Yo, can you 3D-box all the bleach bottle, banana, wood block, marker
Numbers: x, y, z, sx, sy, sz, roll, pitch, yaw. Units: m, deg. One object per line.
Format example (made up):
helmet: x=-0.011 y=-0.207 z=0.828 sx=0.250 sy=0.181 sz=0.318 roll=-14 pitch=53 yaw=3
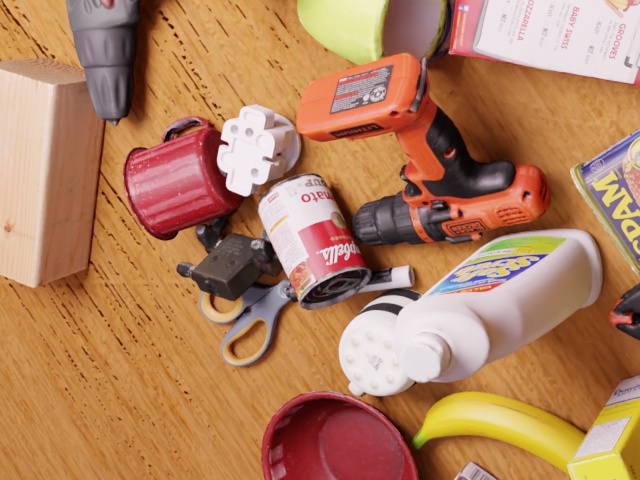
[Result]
bleach bottle: x=0.129 y=0.051 z=0.786 sx=0.103 sy=0.250 sz=0.068 roll=-4 pitch=101 yaw=29
banana: x=0.173 y=0.171 z=0.921 sx=0.198 sy=0.037 sz=0.069 roll=12 pitch=126 yaw=27
wood block: x=-0.283 y=-0.070 z=1.071 sx=0.091 sy=0.090 sz=0.206 roll=19 pitch=111 yaw=22
marker: x=0.025 y=0.040 z=0.964 sx=0.121 sy=0.020 sz=0.020 roll=-9 pitch=99 yaw=21

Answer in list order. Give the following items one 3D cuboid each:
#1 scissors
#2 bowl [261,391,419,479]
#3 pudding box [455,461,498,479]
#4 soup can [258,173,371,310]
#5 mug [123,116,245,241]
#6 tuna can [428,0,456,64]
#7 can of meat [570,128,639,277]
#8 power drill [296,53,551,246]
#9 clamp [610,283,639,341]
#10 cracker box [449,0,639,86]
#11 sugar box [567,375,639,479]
scissors: x=-0.047 y=0.038 z=1.014 sx=0.096 sy=0.016 sz=0.202 roll=43 pitch=118 yaw=12
bowl: x=0.027 y=0.209 z=0.994 sx=0.162 sy=0.055 sz=0.162 roll=7 pitch=106 yaw=27
pudding box: x=0.152 y=0.266 z=0.951 sx=0.113 sy=0.039 sz=0.090 roll=38 pitch=117 yaw=15
soup can: x=-0.006 y=0.001 z=0.937 sx=0.069 sy=0.068 sz=0.102 roll=-39 pitch=63 yaw=30
mug: x=-0.123 y=-0.065 z=0.995 sx=0.082 sy=0.093 sz=0.117 roll=-18 pitch=56 yaw=23
tuna can: x=0.073 y=-0.186 z=0.882 sx=0.086 sy=0.033 sz=0.086 roll=8 pitch=106 yaw=27
can of meat: x=0.256 y=-0.036 z=0.810 sx=0.084 sy=0.057 sz=0.102 roll=-35 pitch=86 yaw=28
power drill: x=0.065 y=-0.061 z=0.850 sx=0.185 sy=0.187 sz=0.057 roll=-13 pitch=53 yaw=36
clamp: x=0.323 y=0.044 z=0.797 sx=0.210 sy=0.036 sz=0.164 roll=5 pitch=116 yaw=31
cracker box: x=0.214 y=-0.202 z=0.782 sx=0.214 sy=0.072 sz=0.164 roll=14 pitch=109 yaw=24
sugar box: x=0.242 y=0.170 z=0.799 sx=0.048 sy=0.175 sz=0.093 roll=-22 pitch=93 yaw=33
